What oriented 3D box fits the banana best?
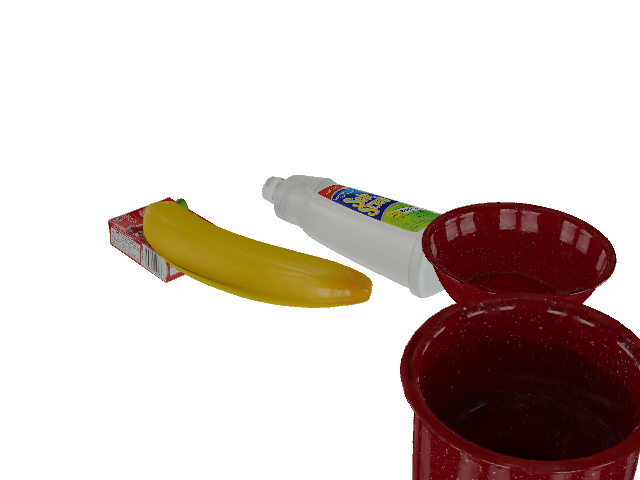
[{"bbox_3d":[-0.058,0.006,0.695,0.069,0.037,0.198,-27,37,-37],"label":"banana"}]

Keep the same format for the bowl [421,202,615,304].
[{"bbox_3d":[0.164,0.027,0.904,0.162,0.055,0.162,1,29,-1],"label":"bowl"}]

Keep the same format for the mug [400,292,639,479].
[{"bbox_3d":[0.088,0.080,0.399,0.117,0.081,0.093,5,36,9],"label":"mug"}]

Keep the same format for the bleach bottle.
[{"bbox_3d":[0.034,-0.018,1.120,0.251,0.068,0.102,22,27,35],"label":"bleach bottle"}]

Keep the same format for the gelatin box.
[{"bbox_3d":[-0.141,-0.003,0.988,0.073,0.030,0.089,-24,42,-39],"label":"gelatin box"}]
